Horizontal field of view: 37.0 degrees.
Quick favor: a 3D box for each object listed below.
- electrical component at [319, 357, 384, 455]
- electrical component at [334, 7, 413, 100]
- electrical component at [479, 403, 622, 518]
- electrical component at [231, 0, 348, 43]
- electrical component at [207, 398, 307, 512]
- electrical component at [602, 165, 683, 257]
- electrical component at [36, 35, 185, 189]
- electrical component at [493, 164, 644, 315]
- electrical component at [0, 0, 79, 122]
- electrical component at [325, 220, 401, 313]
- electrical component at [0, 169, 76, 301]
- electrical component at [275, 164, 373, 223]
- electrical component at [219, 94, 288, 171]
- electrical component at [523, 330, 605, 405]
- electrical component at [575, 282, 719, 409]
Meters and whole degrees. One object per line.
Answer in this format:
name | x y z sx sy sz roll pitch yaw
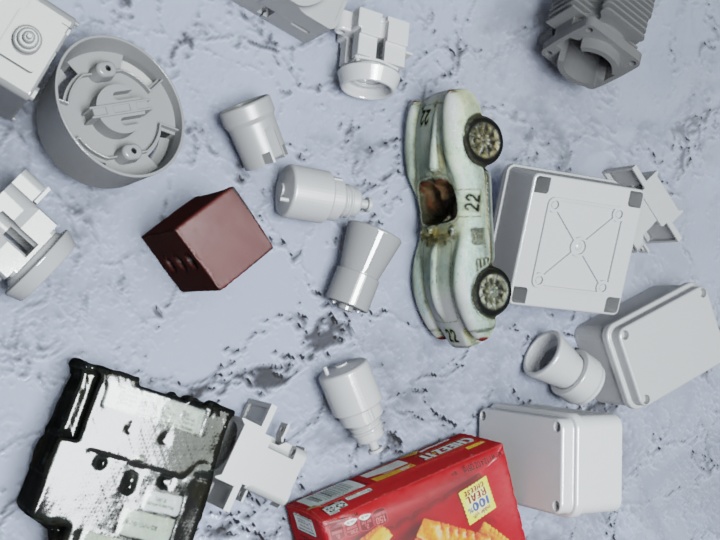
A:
electrical component | -0.002 0.103 0.817 0.040 0.040 0.078 -26 100 -25
electrical component | 0.008 -0.164 0.828 0.066 0.048 0.055 12 76 -26
electrical component | 0.147 0.148 0.850 0.057 0.113 0.078 3 87 -29
electrical component | -0.055 -0.214 0.791 0.089 0.056 0.050 26 77 -24
electrical component | -0.077 0.138 0.777 0.064 0.042 0.081 31 76 -24
electrical component | 0.240 -0.049 0.943 0.064 0.042 0.081 -42 105 -20
electrical component | -0.167 -0.104 0.723 0.099 0.064 0.099 9 73 -33
electrical component | 0.164 -0.024 0.879 0.109 0.056 0.108 6 100 -23
electrical component | -0.225 -0.142 0.680 0.061 0.096 0.061 32 74 -21
electrical component | 0.000 0.000 0.822 0.044 0.044 0.065 24 82 -24
electrical component | -0.224 -0.018 0.700 0.057 0.058 0.078 45 70 -15
electrical component | -0.028 -0.055 0.809 0.078 0.040 0.040 8 85 -26
electrical component | -0.077 -0.100 0.787 0.040 0.040 0.046 -28 106 -25
electrical component | 0.172 0.083 0.902 0.055 0.045 0.045 34 74 -22
electrical component | 0.255 0.065 0.938 0.113 0.057 0.078 -24 99 -25
